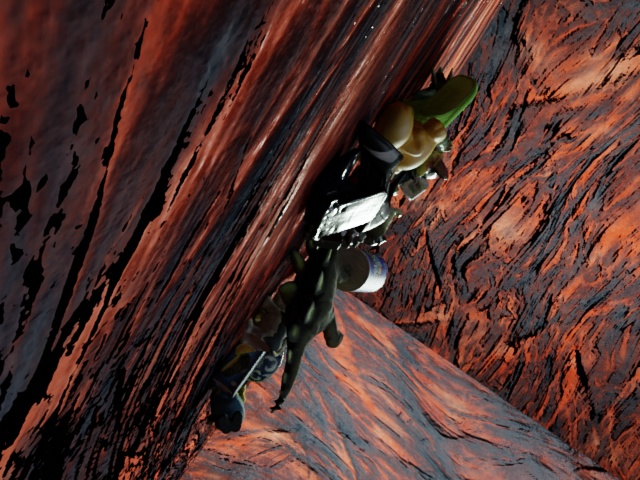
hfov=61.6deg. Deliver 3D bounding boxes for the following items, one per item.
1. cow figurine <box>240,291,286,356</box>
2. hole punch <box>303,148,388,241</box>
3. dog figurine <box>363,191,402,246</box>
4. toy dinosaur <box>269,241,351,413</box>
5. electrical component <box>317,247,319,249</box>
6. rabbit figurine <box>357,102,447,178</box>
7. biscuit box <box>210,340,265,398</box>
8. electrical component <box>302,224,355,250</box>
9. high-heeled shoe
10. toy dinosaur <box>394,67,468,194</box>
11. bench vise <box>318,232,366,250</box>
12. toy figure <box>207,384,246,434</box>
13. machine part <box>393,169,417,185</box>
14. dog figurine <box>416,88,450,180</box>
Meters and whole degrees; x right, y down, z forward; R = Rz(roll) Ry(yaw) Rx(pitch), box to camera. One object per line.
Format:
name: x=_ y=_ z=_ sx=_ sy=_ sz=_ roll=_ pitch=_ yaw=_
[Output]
cow figurine: x=-0.090 y=0.170 z=1.143 sx=0.167 sy=0.098 sz=0.068 roll=-50 pitch=166 yaw=-50
hole punch: x=0.026 y=-0.069 z=0.831 sx=0.116 sy=0.092 sz=0.142 roll=-22 pitch=165 yaw=-20
dog figurine: x=0.149 y=-0.088 z=1.513 sx=0.121 sy=0.172 sz=0.190 roll=-27 pitch=-170 yaw=27
toy dinosaur: x=-0.020 y=0.128 z=1.056 sx=0.198 sy=0.105 sz=0.471 roll=69 pitch=26 yaw=-51
electrical component: x=-0.003 y=-0.004 z=1.274 sx=0.063 sy=0.021 sz=0.094 roll=-56 pitch=175 yaw=-4
rabbit figurine: x=0.140 y=-0.197 z=1.014 sx=0.162 sy=0.122 sz=0.173 roll=-47 pitch=162 yaw=5
biscuit box: x=-0.158 y=0.247 z=1.197 sx=0.203 sy=0.063 sz=0.059 roll=-53 pitch=174 yaw=-37
electrical component: x=0.019 y=-0.014 z=1.011 sx=0.045 sy=0.102 sz=0.078 roll=124 pitch=-22 yaw=-52
high-heeled shoe: x=0.075 y=-0.099 z=0.920 sx=0.145 sy=0.086 sz=0.248 roll=-47 pitch=149 yaw=4
toy dinosaur: x=0.204 y=-0.235 z=1.252 sx=0.405 sy=0.131 sz=0.192 roll=-45 pitch=152 yaw=-15
bench vise: x=0.052 y=0.030 z=1.418 sx=0.223 sy=0.129 sz=0.240 roll=-38 pitch=177 yaw=-42
toy figure: x=-0.212 y=0.375 z=1.203 sx=0.089 sy=0.082 sz=0.180 roll=-66 pitch=-162 yaw=4
machine part: x=0.147 y=-0.140 z=1.203 sx=0.039 sy=0.139 sz=0.084 roll=-101 pitch=176 yaw=-48
dog figurine: x=0.296 y=-0.265 z=1.402 sx=0.191 sy=0.108 sz=0.219 roll=108 pitch=-14 yaw=-64
